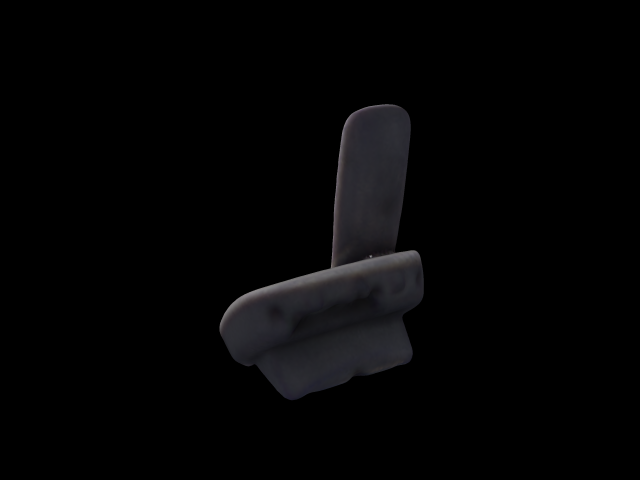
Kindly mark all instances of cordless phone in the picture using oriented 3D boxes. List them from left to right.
[{"bbox_3d":[0.004,0.001,0.400,0.148,0.185,0.093,-14,24,-33],"label":"cordless phone"}]
